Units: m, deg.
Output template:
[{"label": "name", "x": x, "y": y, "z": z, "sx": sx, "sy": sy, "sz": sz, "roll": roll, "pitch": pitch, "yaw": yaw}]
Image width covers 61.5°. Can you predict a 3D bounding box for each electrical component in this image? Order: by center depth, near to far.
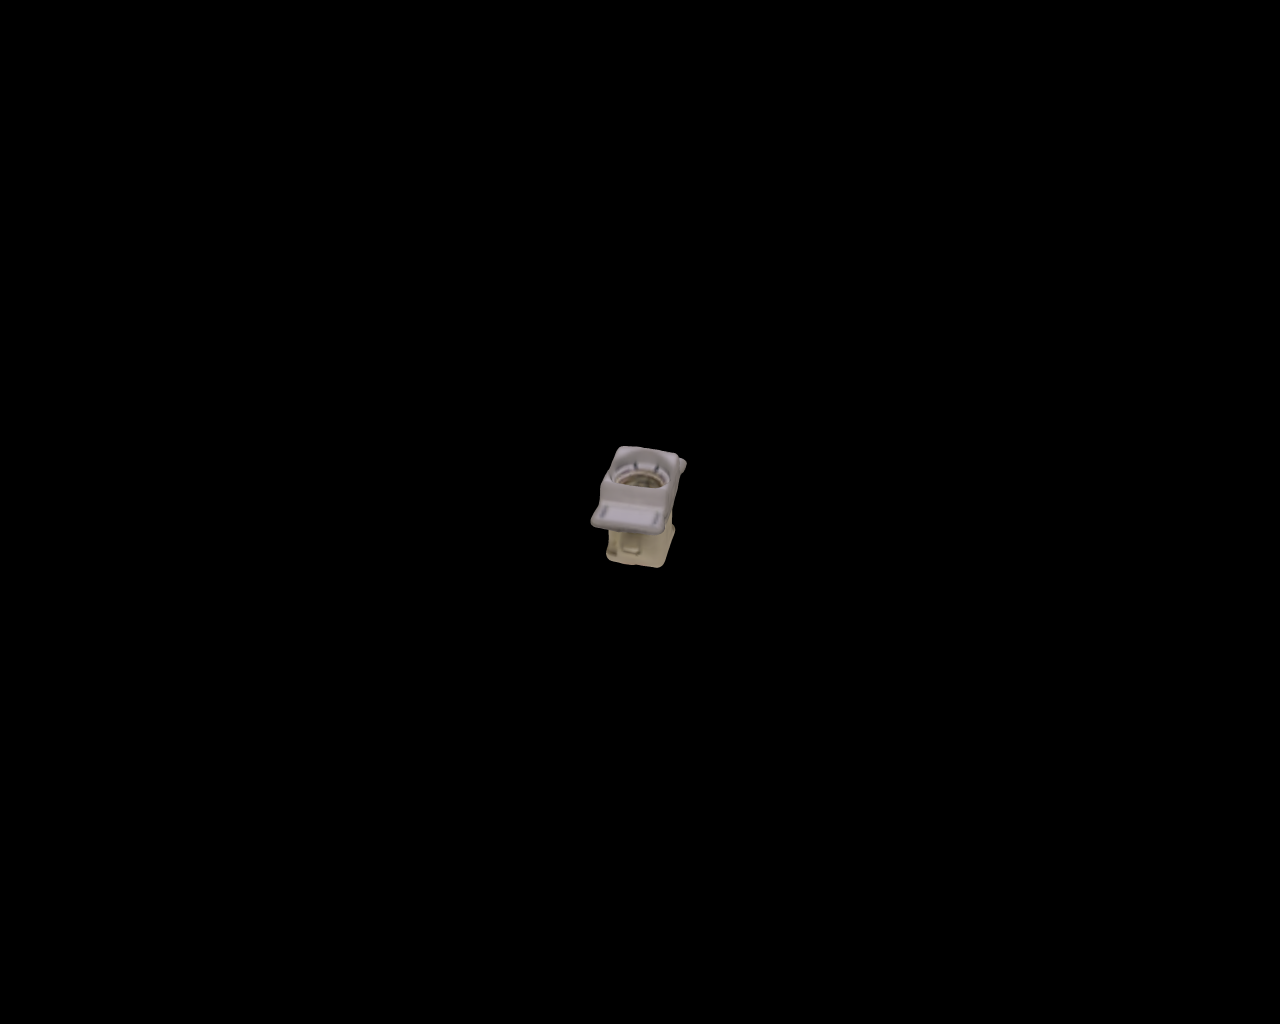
[{"label": "electrical component", "x": 0.001, "y": -0.003, "z": 0.650, "sx": 0.042, "sy": 0.063, "sz": 0.081, "roll": 8, "pitch": 36, "yaw": 11}]
